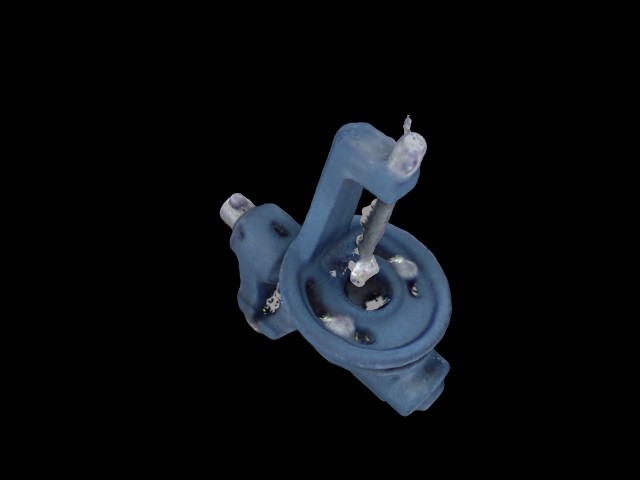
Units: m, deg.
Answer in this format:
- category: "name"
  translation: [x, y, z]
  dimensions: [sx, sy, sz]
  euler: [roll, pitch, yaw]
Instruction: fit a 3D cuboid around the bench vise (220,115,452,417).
- category: "bench vise"
  translation: [-0.001, 0.009, 0.392]
  dimensions: [0.207, 0.220, 0.122]
  euler: [16, 45, 18]
